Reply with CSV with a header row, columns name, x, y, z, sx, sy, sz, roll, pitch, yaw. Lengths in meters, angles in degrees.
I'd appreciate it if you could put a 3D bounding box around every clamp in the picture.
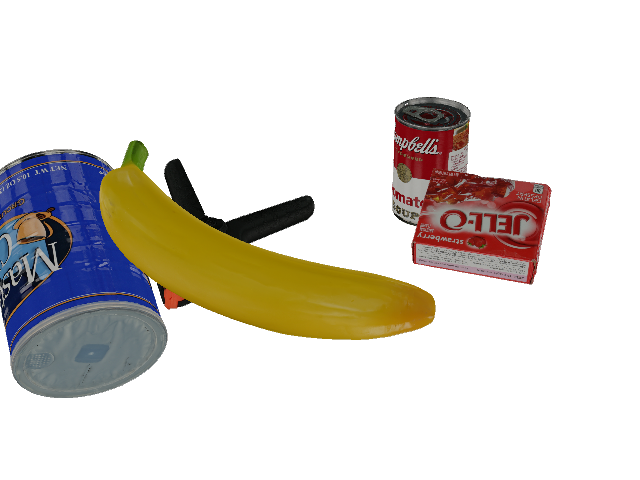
name,x,y,z,sx,sy,sz,roll,pitch,yaw
clamp,-0.117,-0.009,1.060,0.165,0.036,0.209,20,39,14

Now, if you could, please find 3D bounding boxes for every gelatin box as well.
name,x,y,z,sx,sy,sz,roll,pitch,yaw
gelatin box,0.117,-0.012,0.771,0.089,0.073,0.030,9,-37,13

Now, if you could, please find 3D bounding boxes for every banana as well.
name,x,y,z,sx,sy,sz,roll,pitch,yaw
banana,-0.042,0.006,0.520,0.198,0.069,0.037,29,-30,23

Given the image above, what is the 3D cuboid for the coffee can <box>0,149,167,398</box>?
name,x,y,z,sx,sy,sz,roll,pitch,yaw
coffee can,-0.173,0.022,0.737,0.102,0.140,0.103,-16,-34,-11

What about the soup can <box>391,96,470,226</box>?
name,x,y,z,sx,sy,sz,roll,pitch,yaw
soup can,0.100,-0.072,0.979,0.068,0.102,0.068,0,31,0
